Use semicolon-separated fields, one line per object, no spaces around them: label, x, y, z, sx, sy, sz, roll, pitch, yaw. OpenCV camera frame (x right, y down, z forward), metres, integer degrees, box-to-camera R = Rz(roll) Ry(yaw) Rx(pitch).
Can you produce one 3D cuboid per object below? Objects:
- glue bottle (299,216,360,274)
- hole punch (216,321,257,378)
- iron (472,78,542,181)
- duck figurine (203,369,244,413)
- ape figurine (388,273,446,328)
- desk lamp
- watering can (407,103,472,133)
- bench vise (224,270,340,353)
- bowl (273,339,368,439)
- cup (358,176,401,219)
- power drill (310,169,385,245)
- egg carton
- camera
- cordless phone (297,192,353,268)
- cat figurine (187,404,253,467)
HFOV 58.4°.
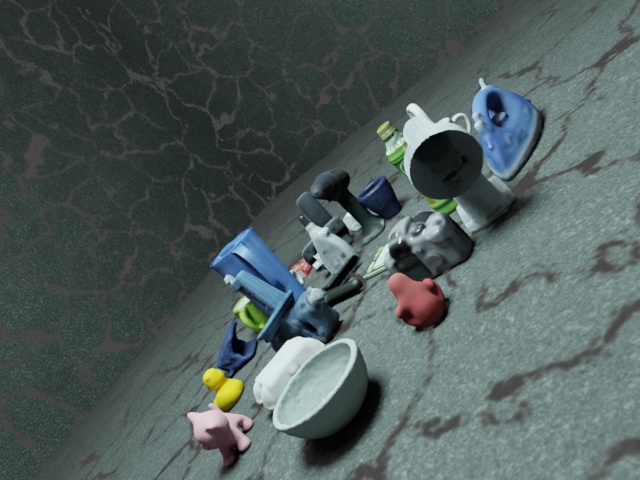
glue bottle;0.013;0.005;1.370;0.078;0.173;0.037;-37;14;32
hole punch;-0.223;0.273;1.438;0.101;0.091;0.108;-42;12;8
iron;0.347;-0.229;1.132;0.118;0.141;0.258;-35;15;37
duck figurine;-0.222;0.325;1.268;0.077;0.086;0.104;-43;12;5
ape figurine;0.140;0.084;0.863;0.078;0.092;0.076;-42;12;9
desk lamp;0.225;-0.117;0.974;0.118;0.214;0.203;-41;12;15
watering can;0.256;-0.223;1.286;0.173;0.194;0.100;-47;12;-14
bench vise;-0.077;0.121;1.153;0.207;0.220;0.121;-38;13;26
bowl;0.014;0.228;0.832;0.167;0.075;0.167;-42;12;11
cup;0.158;-0.104;1.451;0.091;0.095;0.118;-40;13;19
power drill;0.068;-0.092;1.432;0.075;0.208;0.229;-40;13;20
egg carton;-0.052;0.240;1.025;0.150;0.069;0.107;-49;13;-21
camera;0.185;-0.007;1.007;0.143;0.101;0.137;-35;15;38
cordless phone;-0.016;-0.026;1.546;0.148;0.185;0.094;-47;12;-13
cat figurine;-0.183;0.334;1.023;0.067;0.118;0.127;-43;12;3
